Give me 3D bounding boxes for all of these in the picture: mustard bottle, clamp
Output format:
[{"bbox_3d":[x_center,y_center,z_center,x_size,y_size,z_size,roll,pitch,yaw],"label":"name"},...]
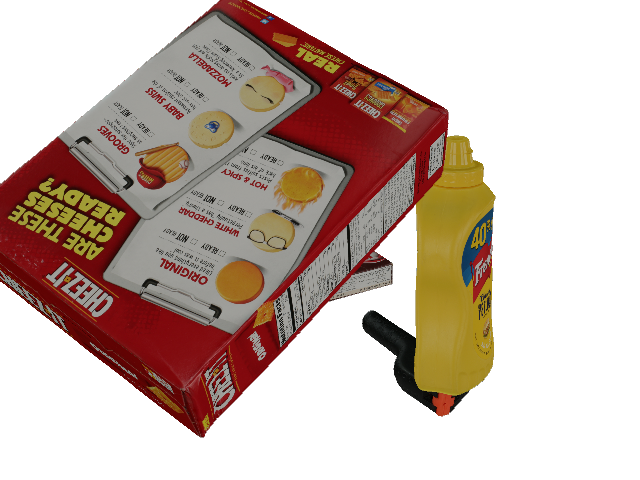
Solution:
[{"bbox_3d":[0.104,0.015,0.821,0.058,0.192,0.096,7,20,25],"label":"mustard bottle"},{"bbox_3d":[0.119,0.114,1.070,0.120,0.039,0.171,-9,30,-9],"label":"clamp"}]

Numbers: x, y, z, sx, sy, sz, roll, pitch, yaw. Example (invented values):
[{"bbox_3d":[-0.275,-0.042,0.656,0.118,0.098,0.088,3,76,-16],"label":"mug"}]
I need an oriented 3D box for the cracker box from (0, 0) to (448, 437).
[{"bbox_3d":[-0.057,-0.023,0.591,0.164,0.213,0.072,33,-25,23],"label":"cracker box"}]

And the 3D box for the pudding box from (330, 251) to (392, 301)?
[{"bbox_3d":[0.031,0.042,1.477,0.113,0.039,0.090,-16,26,-24],"label":"pudding box"}]
